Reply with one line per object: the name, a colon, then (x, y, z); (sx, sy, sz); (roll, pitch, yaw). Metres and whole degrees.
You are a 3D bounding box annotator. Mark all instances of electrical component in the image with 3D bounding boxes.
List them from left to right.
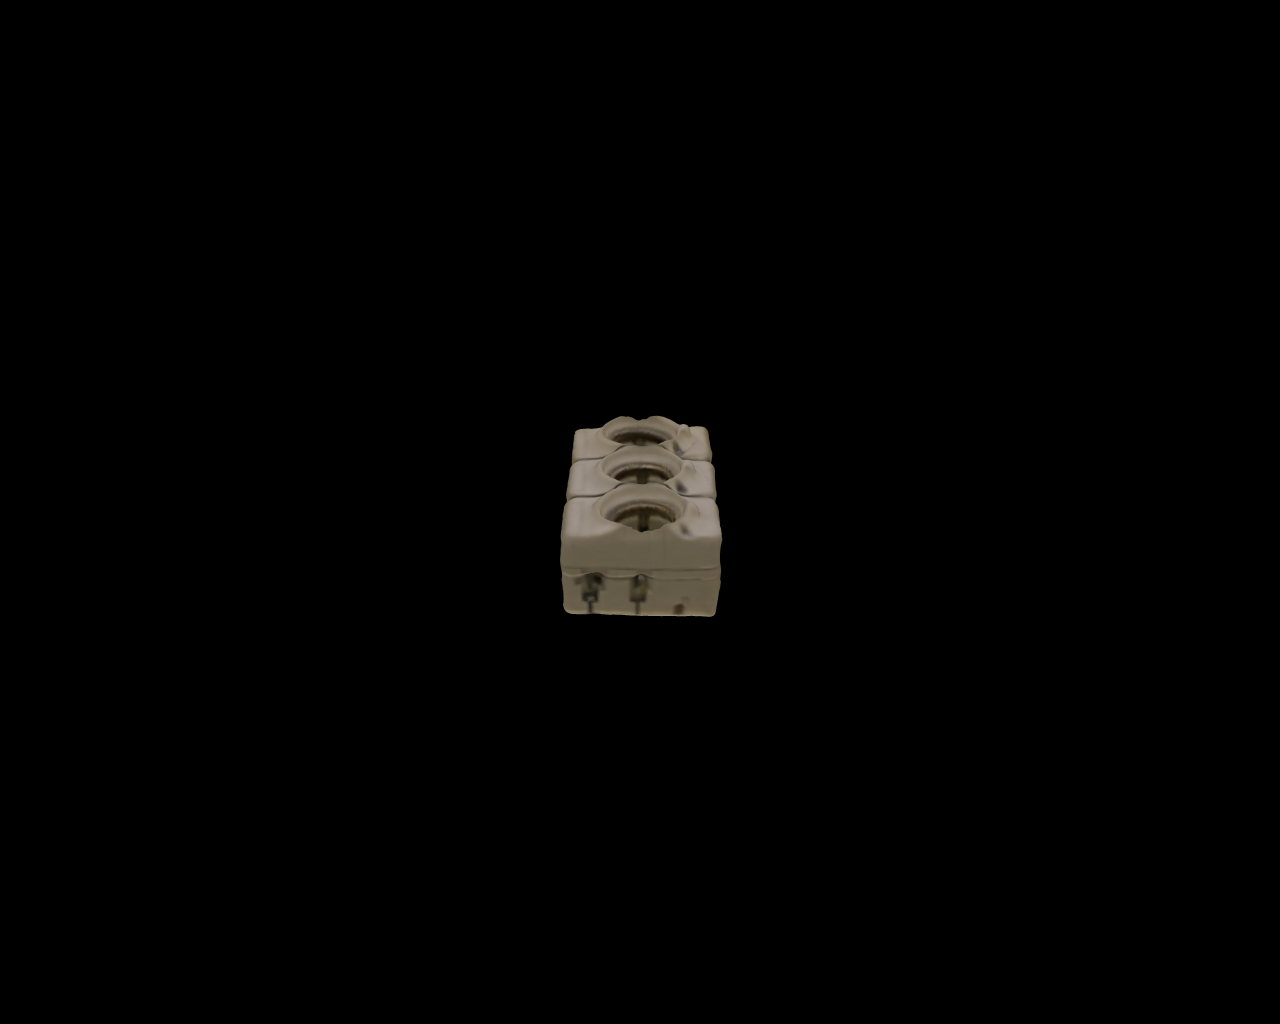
electrical component: (0.001, -0.003, 0.650); (0.089, 0.061, 0.150); (0, 29, 0)
